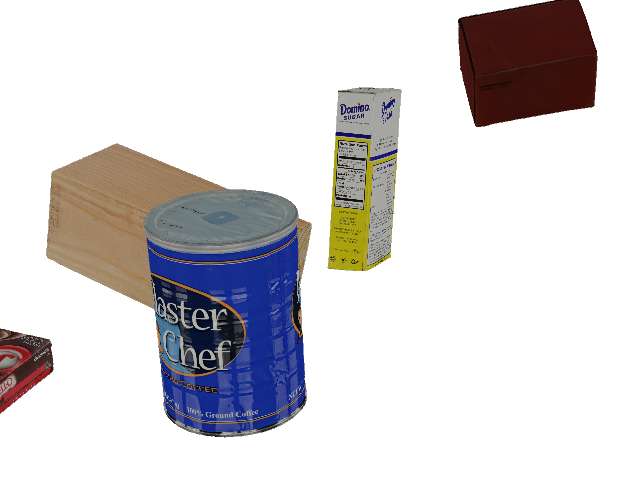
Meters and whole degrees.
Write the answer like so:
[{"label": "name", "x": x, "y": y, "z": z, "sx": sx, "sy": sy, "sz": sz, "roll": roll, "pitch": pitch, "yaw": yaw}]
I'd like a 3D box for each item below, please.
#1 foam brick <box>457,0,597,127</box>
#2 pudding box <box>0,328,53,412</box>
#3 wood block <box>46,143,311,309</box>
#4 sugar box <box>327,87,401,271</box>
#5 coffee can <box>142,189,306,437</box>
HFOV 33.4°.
[{"label": "foam brick", "x": 0.130, "y": -0.113, "z": 0.676, "sx": 0.078, "sy": 0.051, "sz": 0.053, "roll": -9, "pitch": -34, "yaw": 3}, {"label": "pudding box", "x": -0.310, "y": 0.112, "z": 0.951, "sx": 0.114, "sy": 0.039, "sz": 0.089, "roll": 8, "pitch": 23, "yaw": 20}, {"label": "wood block", "x": -0.123, "y": 0.001, "z": 0.911, "sx": 0.206, "sy": 0.090, "sz": 0.090, "roll": 23, "pitch": 30, "yaw": 21}, {"label": "sugar box", "x": 0.044, "y": -0.063, "z": 1.065, "sx": 0.048, "sy": 0.176, "sz": 0.093, "roll": 5, "pitch": 11, "yaw": 20}, {"label": "coffee can", "x": -0.063, "y": 0.047, "z": 0.730, "sx": 0.103, "sy": 0.140, "sz": 0.103, "roll": -2, "pitch": 22, "yaw": 1}]
